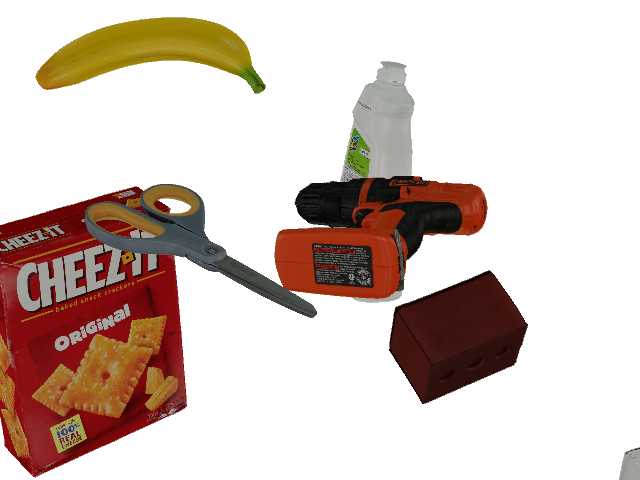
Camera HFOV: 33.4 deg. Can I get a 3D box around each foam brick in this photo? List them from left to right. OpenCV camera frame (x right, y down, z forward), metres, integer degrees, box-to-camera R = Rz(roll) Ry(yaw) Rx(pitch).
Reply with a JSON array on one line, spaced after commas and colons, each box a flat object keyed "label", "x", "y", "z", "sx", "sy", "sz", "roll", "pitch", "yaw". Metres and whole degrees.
[{"label": "foam brick", "x": 0.093, "y": 0.066, "z": 0.729, "sx": 0.078, "sy": 0.051, "sz": 0.053, "roll": -21, "pitch": -36, "yaw": -18}]

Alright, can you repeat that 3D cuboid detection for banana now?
[{"label": "banana", "x": -0.147, "y": -0.164, "z": 0.934, "sx": 0.197, "sy": 0.069, "sz": 0.037, "roll": -1, "pitch": -33, "yaw": -4}]

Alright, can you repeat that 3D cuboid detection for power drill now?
[{"label": "power drill", "x": 0.034, "y": -0.011, "z": 0.922, "sx": 0.185, "sy": 0.057, "sz": 0.187, "roll": 1, "pitch": 20, "yaw": 26}]

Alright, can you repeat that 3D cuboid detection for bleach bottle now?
[{"label": "bleach bottle", "x": 0.063, "y": -0.066, "z": 1.160, "sx": 0.068, "sy": 0.251, "sz": 0.103, "roll": -2, "pitch": 23, "yaw": -28}]

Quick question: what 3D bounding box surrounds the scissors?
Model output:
[{"label": "scissors", "x": -0.074, "y": 0.001, "z": 0.764, "sx": 0.202, "sy": 0.016, "sz": 0.096, "roll": 17, "pitch": 35, "yaw": 20}]

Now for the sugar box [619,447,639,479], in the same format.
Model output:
[{"label": "sugar box", "x": 0.200, "y": 0.183, "z": 0.499, "sx": 0.048, "sy": 0.093, "sz": 0.176, "roll": -9, "pitch": 30, "yaw": -21}]

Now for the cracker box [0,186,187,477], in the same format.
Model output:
[{"label": "cracker box", "x": -0.207, "y": 0.079, "z": 0.943, "sx": 0.163, "sy": 0.214, "sz": 0.072, "roll": -20, "pitch": 32, "yaw": -34}]
